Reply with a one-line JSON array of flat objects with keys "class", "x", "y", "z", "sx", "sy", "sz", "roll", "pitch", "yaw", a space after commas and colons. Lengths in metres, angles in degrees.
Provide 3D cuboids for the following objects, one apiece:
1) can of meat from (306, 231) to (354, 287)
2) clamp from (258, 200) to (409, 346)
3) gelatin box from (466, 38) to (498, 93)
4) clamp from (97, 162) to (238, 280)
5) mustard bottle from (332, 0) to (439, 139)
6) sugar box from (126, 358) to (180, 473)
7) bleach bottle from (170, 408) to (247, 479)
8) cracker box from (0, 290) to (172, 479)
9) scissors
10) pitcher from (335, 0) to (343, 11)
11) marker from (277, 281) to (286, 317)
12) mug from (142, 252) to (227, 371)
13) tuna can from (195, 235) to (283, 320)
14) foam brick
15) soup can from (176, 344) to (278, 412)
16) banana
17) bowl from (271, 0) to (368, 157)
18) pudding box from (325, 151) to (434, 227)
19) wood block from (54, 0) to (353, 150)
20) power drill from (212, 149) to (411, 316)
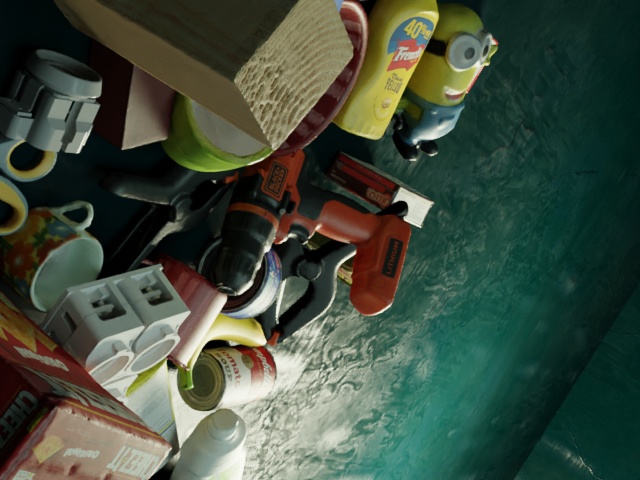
[{"class": "can of meat", "x": 0.034, "y": 0.014, "z": 1.232, "sx": 0.057, "sy": 0.102, "sz": 0.084, "roll": -52, "pitch": 151, "yaw": -8}, {"class": "clamp", "x": -0.022, "y": 0.016, "z": 1.142, "sx": 0.164, "sy": 0.036, "sz": 0.210, "roll": 25, "pitch": 108, "yaw": -22}, {"class": "gelatin box", "x": 0.170, "y": -0.223, "z": 1.277, "sx": 0.073, "sy": 0.030, "sz": 0.089, "roll": -59, "pitch": 153, "yaw": 8}, {"class": "clamp", "x": -0.139, "y": -0.039, "z": 0.955, "sx": 0.171, "sy": 0.039, "sz": 0.120, "roll": -43, "pitch": 157, "yaw": -37}, {"class": "mustard bottle", "x": 0.073, "y": -0.201, "z": 1.108, "sx": 0.096, "sy": 0.058, "sz": 0.192, "roll": 6, "pitch": 114, "yaw": -59}, {"class": "sugar box", "x": -0.196, "y": 0.189, "z": 1.104, "sx": 0.093, "sy": 0.048, "sz": 0.176, "roll": -39, "pitch": 152, "yaw": -31}, {"class": "bleach bottle", "x": -0.124, "y": 0.258, "z": 1.215, "sx": 0.102, "sy": 0.068, "sz": 0.251, "roll": -35, "pitch": 159, "yaw": -35}, {"class": "cracker box", "x": -0.227, "y": 0.096, "z": 0.760, "sx": 0.072, "sy": 0.214, "sz": 0.164, "roll": -54, "pitch": 153, "yaw": -4}, {"class": "scissors", "x": -0.249, "y": -0.073, "z": 0.760, "sx": 0.096, "sy": 0.016, "sz": 0.201, "roll": -49, "pitch": 152, "yaw": -18}, {"class": "pitcher", "x": -0.021, "y": -0.280, "z": 0.808, "sx": 0.144, "sy": 0.149, "sz": 0.243, "roll": -51, "pitch": 163, "yaw": -54}, {"class": "marker", "x": -0.051, "y": 0.056, "z": 1.227, "sx": 0.020, "sy": 0.020, "sz": 0.121, "roll": -26, "pitch": 141, "yaw": -45}, {"class": "mug", "x": -0.150, "y": 0.059, "z": 1.005, "sx": 0.117, "sy": 0.093, "sz": 0.081, "roll": 37, "pitch": 80, "yaw": -27}, {"class": "tuna can", "x": -0.083, "y": 0.035, "z": 1.076, "sx": 0.086, "sy": 0.086, "sz": 0.033, "roll": -57, "pitch": 152, "yaw": 0}, {"class": "foam brick", "x": -0.149, "y": -0.119, "z": 0.837, "sx": 0.052, "sy": 0.051, "sz": 0.078, "roll": -22, "pitch": 137, "yaw": -47}, {"class": "soup can", "x": -0.103, "y": 0.152, "z": 1.190, "sx": 0.102, "sy": 0.069, "sz": 0.068, "roll": 0, "pitch": 120, "yaw": -58}, {"class": "banana", "x": -0.113, "y": 0.101, "z": 1.127, "sx": 0.197, "sy": 0.037, "sz": 0.069, "roll": -23, "pitch": 99, "yaw": -66}, {"class": "bowl", "x": -0.025, "y": -0.160, "z": 0.985, "sx": 0.162, "sy": 0.055, "sz": 0.162, "roll": -44, "pitch": 155, "yaw": -27}, {"class": "pudding box", "x": 0.070, "y": -0.057, "z": 1.224, "sx": 0.039, "sy": 0.090, "sz": 0.113, "roll": -61, "pitch": 153, "yaw": 8}, {"class": "wood block", "x": -0.090, "y": -0.160, "z": 0.717, "sx": 0.090, "sy": 0.206, "sz": 0.090, "roll": -51, "pitch": 153, "yaw": -10}, {"class": "power drill", "x": -0.007, "y": 0.001, "z": 1.042, "sx": 0.187, "sy": 0.057, "sz": 0.184, "roll": 31, "pitch": 62, "yaw": -24}]
